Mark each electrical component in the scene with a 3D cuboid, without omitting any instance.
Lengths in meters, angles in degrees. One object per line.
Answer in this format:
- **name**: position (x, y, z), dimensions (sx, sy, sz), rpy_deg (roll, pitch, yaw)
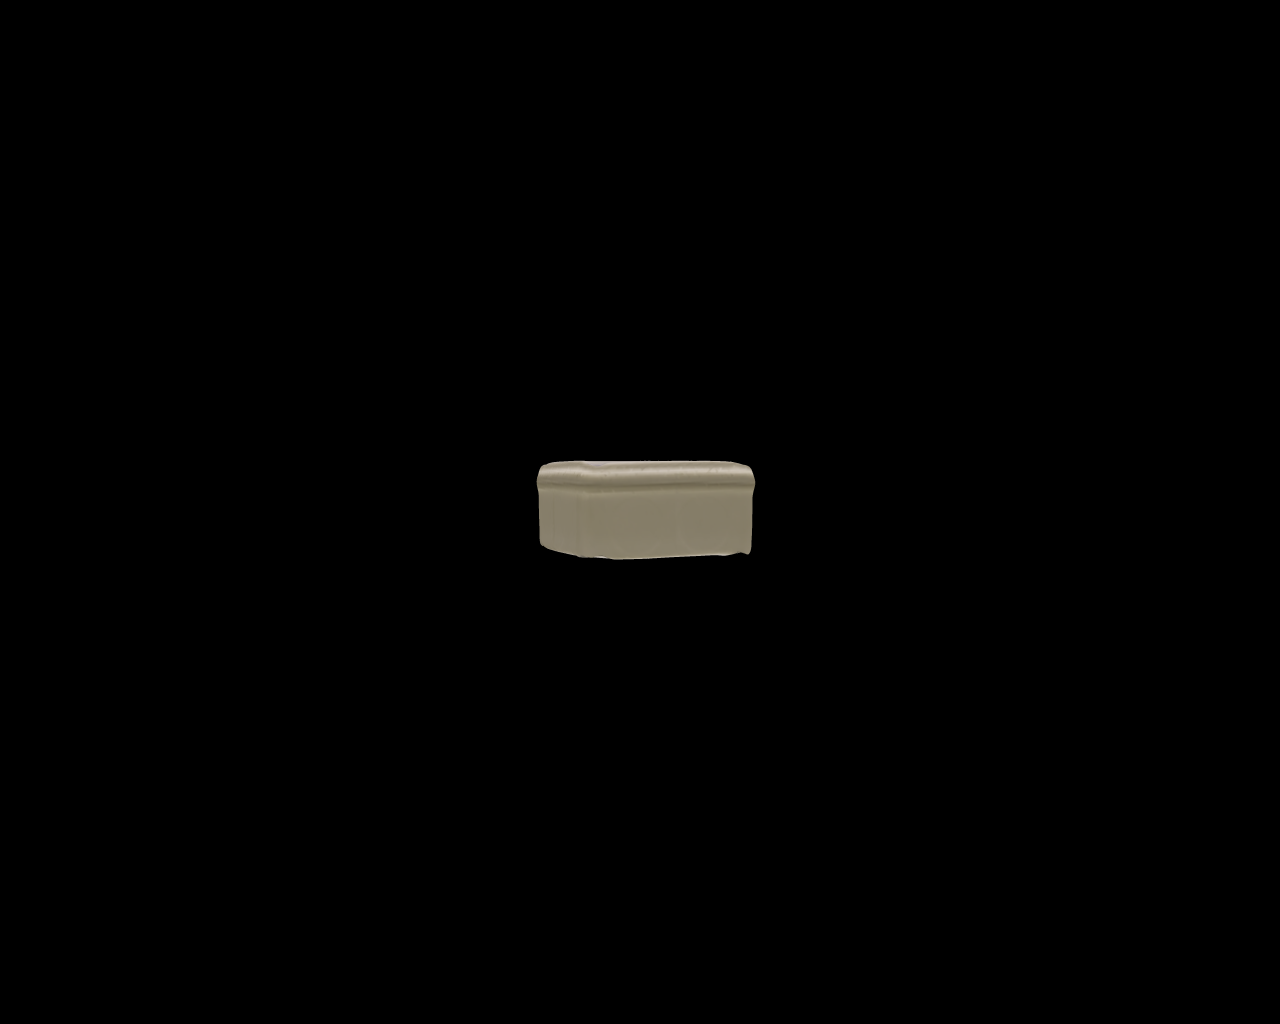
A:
- **electrical component**: position (0.001, -0.003, 0.650), dimensions (0.109, 0.056, 0.108), rpy_deg (-1, 3, -19)
